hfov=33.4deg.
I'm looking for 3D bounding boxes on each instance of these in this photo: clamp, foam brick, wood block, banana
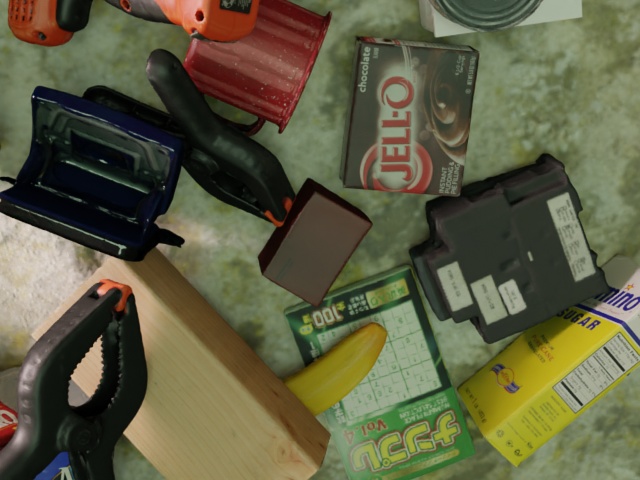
[{"bbox_3d":[-0.159,0.131,0.703,0.164,0.036,0.210,32,77,-46],"label":"clamp"},{"bbox_3d":[-0.005,0.001,0.809,0.053,0.051,0.078,31,100,-13],"label":"foam brick"},{"bbox_3d":[-0.097,0.107,0.781,0.091,0.090,0.206,-44,90,9],"label":"wood block"},{"bbox_3d":[-0.037,0.119,0.837,0.198,0.037,0.069,-14,114,6],"label":"banana"},{"bbox_3d":[-0.080,-0.071,0.755,0.171,0.120,0.039,32,71,-18],"label":"clamp"}]

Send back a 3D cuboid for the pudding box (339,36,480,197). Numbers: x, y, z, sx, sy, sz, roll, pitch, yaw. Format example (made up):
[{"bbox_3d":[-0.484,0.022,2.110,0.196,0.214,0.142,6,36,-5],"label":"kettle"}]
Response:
[{"bbox_3d":[0.065,-0.091,0.796,0.090,0.039,0.113,4,105,-7],"label":"pudding box"}]

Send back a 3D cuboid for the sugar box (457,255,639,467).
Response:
[{"bbox_3d":[0.195,0.091,0.836,0.176,0.093,0.048,-44,107,6],"label":"sugar box"}]

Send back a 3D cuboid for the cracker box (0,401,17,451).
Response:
[{"bbox_3d":[-0.318,0.154,0.756,0.214,0.072,0.164,28,109,17],"label":"cracker box"}]

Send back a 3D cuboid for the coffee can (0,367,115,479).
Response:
[{"bbox_3d":[-0.208,0.178,0.810,0.102,0.103,0.140,4,106,-8],"label":"coffee can"}]

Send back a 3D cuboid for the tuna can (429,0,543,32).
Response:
[{"bbox_3d":[0.110,-0.183,0.712,0.086,0.034,0.086,-2,106,-6],"label":"tuna can"}]

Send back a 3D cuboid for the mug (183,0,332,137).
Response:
[{"bbox_3d":[-0.051,-0.124,0.754,0.081,0.093,0.117,22,130,-7],"label":"mug"}]

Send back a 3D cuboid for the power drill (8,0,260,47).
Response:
[{"bbox_3d":[-0.122,-0.208,0.688,0.188,0.057,0.184,16,105,29],"label":"power drill"}]
